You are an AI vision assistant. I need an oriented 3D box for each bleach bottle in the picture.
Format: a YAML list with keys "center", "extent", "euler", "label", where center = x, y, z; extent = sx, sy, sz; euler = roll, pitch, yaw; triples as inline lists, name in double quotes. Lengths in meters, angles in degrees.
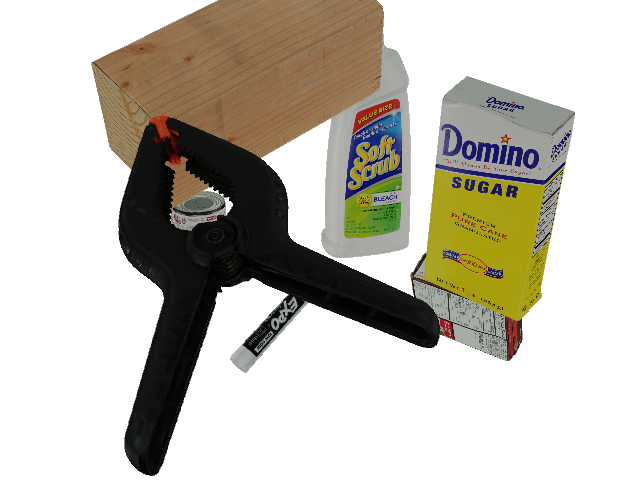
- center: [0.048, -0.109, 1.168]
  extent: [0.102, 0.251, 0.068]
  euler: [-7, 25, -9]
  label: "bleach bottle"

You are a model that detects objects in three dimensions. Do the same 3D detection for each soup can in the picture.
- center: [-0.147, -0.002, 1.302]
  extent: [0.068, 0.102, 0.068]
  euler: [0, 26, 0]
  label: "soup can"

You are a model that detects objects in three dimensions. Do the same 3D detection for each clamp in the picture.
- center: [-0.041, 0.008, 0.569]
  extent: [0.164, 0.210, 0.036]
  euler: [-17, -36, -5]
  label: "clamp"

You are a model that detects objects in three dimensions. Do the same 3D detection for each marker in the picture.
- center: [-0.031, 0.064, 0.920]
  extent: [0.020, 0.121, 0.020]
  euler: [39, -17, 14]
  label: "marker"

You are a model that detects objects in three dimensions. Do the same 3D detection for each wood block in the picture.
- center: [-0.058, -0.125, 0.821]
  extent: [0.205, 0.091, 0.090]
  euler: [-32, 57, -24]
  label: "wood block"

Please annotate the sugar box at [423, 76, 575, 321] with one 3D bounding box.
- center: [0.134, -0.030, 0.827]
  extent: [0.093, 0.176, 0.048]
  euler: [23, 45, 28]
  label: "sugar box"

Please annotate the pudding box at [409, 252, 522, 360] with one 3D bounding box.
- center: [0.152, 0.069, 1.108]
  extent: [0.114, 0.039, 0.090]
  euler: [19, -34, 26]
  label: "pudding box"
